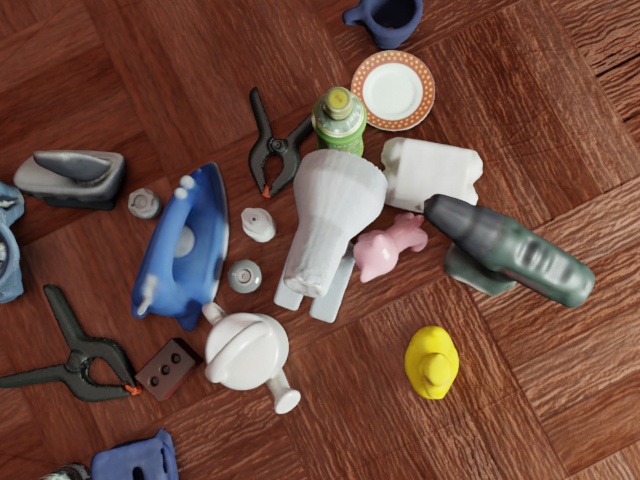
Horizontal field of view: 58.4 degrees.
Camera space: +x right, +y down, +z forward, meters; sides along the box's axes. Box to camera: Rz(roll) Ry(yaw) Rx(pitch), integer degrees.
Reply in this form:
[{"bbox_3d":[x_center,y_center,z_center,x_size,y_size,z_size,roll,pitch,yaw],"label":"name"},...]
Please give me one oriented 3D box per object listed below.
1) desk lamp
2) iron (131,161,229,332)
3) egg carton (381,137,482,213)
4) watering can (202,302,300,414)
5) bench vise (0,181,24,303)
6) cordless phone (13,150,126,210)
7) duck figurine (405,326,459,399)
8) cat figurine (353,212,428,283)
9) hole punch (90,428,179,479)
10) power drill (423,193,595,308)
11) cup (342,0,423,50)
[{"bbox_3d":[0.007,0.003,0.765,0.118,0.203,0.213,17,-7,5],"label":"desk lamp"},{"bbox_3d":[-0.200,-0.006,0.810,0.118,0.258,0.141,13,-7,4],"label":"iron"},{"bbox_3d":[0.160,-0.091,0.845,0.150,0.107,0.069,10,-7,4],"label":"egg carton"},{"bbox_3d":[-0.094,0.151,0.759,0.172,0.101,0.194,25,-6,6],"label":"watering can"},{"bbox_3d":[-0.499,-0.018,0.784,0.121,0.207,0.220,-27,-8,-1],"label":"bench vise"},{"bbox_3d":[-0.372,-0.104,0.808,0.147,0.094,0.185,0,-8,2],"label":"cordless phone"},{"bbox_3d":[0.160,0.173,0.801,0.077,0.104,0.086,3,-8,3],"label":"duck figurine"},{"bbox_3d":[0.096,0.006,0.810,0.128,0.067,0.118,-36,-8,-3],"label":"cat figurine"},{"bbox_3d":[-0.253,0.330,0.793,0.101,0.109,0.091,-13,-8,1],"label":"hole punch"},{"bbox_3d":[0.229,0.019,0.757,0.229,0.076,0.208,26,-6,6],"label":"power drill"},{"bbox_3d":[0.092,-0.328,0.867,0.117,0.092,0.095,-9,-8,1],"label":"cup"}]
